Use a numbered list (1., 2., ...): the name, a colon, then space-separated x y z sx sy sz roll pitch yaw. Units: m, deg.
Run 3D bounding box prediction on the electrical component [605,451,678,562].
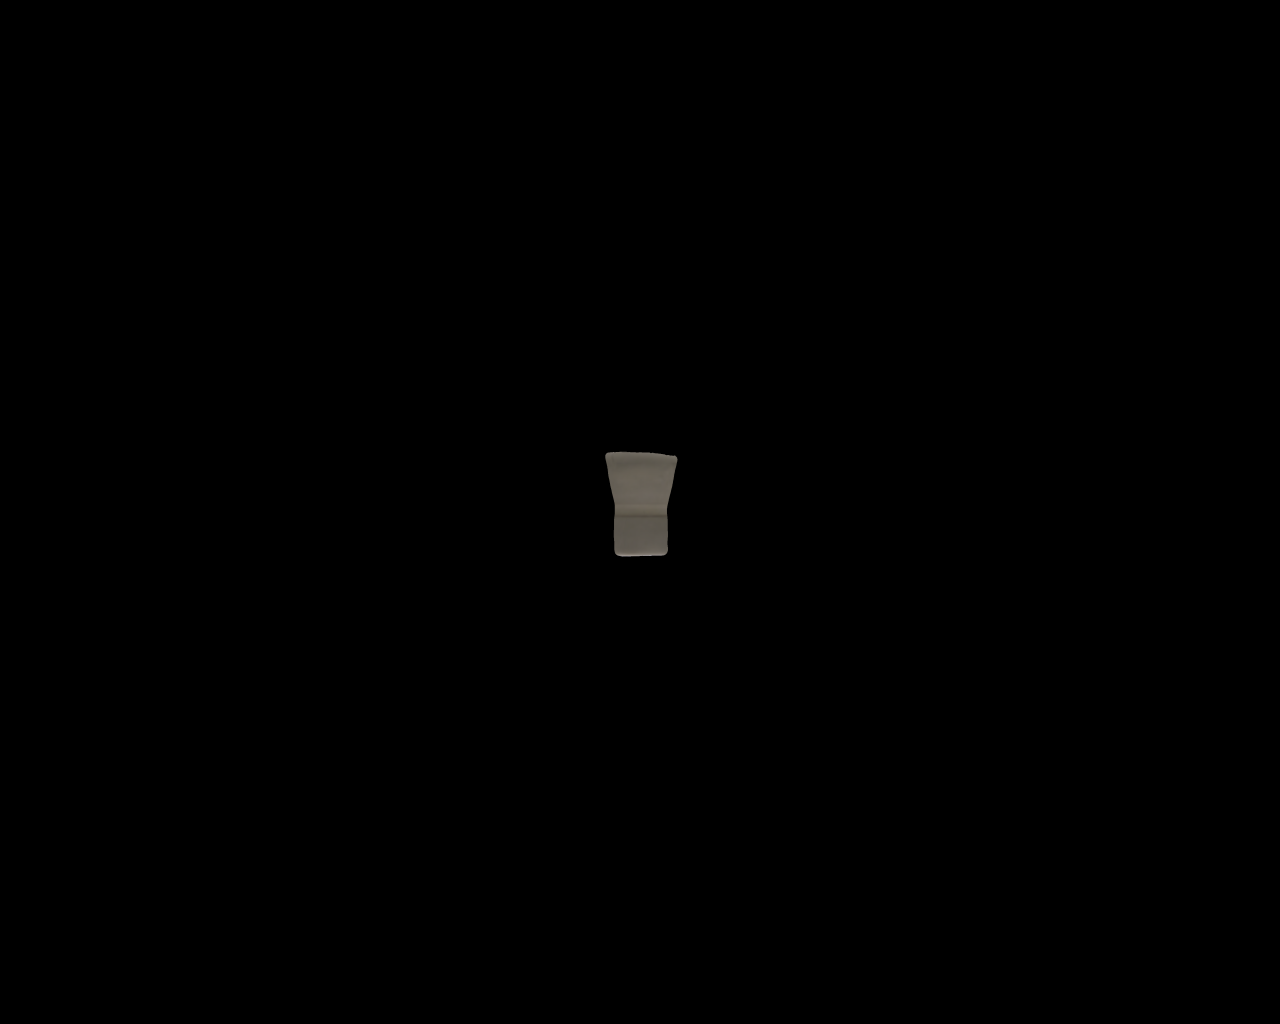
1. electrical component: 0.001 -0.003 0.650 0.044 0.065 0.044 0 -2 0
